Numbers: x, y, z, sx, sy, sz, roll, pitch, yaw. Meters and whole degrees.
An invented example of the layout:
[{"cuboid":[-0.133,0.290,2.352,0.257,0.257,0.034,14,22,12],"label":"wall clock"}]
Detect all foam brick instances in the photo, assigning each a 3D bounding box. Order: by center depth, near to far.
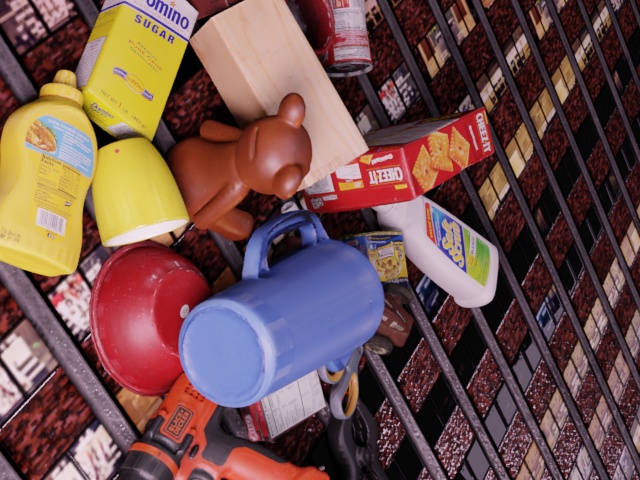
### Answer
[{"cuboid":[-0.123,-0.276,1.175,0.051,0.078,0.053,-40,114,-50],"label":"foam brick"}]

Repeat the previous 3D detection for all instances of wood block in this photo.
[{"cuboid":[-0.046,-0.162,1.186,0.090,0.091,0.206,-33,97,-22],"label":"wood block"}]

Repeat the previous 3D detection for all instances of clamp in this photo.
[{"cuboid":[0.041,0.273,1.302,0.120,0.039,0.171,-20,92,-56],"label":"clamp"}]

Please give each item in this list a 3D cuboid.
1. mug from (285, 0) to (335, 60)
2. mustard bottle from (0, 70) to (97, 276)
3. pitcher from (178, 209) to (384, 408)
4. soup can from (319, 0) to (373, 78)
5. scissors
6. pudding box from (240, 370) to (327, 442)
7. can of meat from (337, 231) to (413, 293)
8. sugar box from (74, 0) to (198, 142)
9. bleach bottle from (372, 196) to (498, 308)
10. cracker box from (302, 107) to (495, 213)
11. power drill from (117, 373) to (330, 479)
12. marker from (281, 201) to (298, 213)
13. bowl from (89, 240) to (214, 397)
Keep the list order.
[{"cuboid":[-0.038,-0.246,1.272,0.093,0.082,0.117,-38,112,-48],"label":"mug"},{"cuboid":[-0.253,-0.070,0.987,0.096,0.058,0.191,28,62,-46],"label":"mustard bottle"},{"cuboid":[-0.041,0.074,1.097,0.149,0.145,0.242,41,25,13],"label":"pitcher"},{"cuboid":[0.030,-0.267,1.372,0.068,0.069,0.102,0,82,-51],"label":"soup can"},{"cuboid":[0.034,0.128,1.310,0.096,0.016,0.201,58,31,-34],"label":"scissors"},{"cuboid":[-0.046,0.169,1.215,0.113,0.039,0.090,-20,100,-50],"label":"pudding box"},{"cuboid":[0.070,0.033,1.372,0.101,0.058,0.084,-2,83,-51],"label":"can of meat"},{"cuboid":[-0.190,-0.193,1.100,0.093,0.048,0.176,40,55,-40],"label":"sugar box"},{"cuboid":[0.154,0.003,1.481,0.250,0.068,0.102,32,59,-41],"label":"bleach bottle"},{"cuboid":[0.099,-0.100,1.348,0.213,0.164,0.072,-28,107,-50],"label":"cracker box"},{"cuboid":[-0.096,0.238,1.020,0.187,0.057,0.184,33,52,-5],"label":"power drill"},{"cuboid":[-0.009,0.002,1.310,0.121,0.020,0.020,54,46,-30],"label":"marker"},{"cuboid":[-0.155,0.077,1.084,0.161,0.055,0.162,14,71,-49],"label":"bowl"}]
